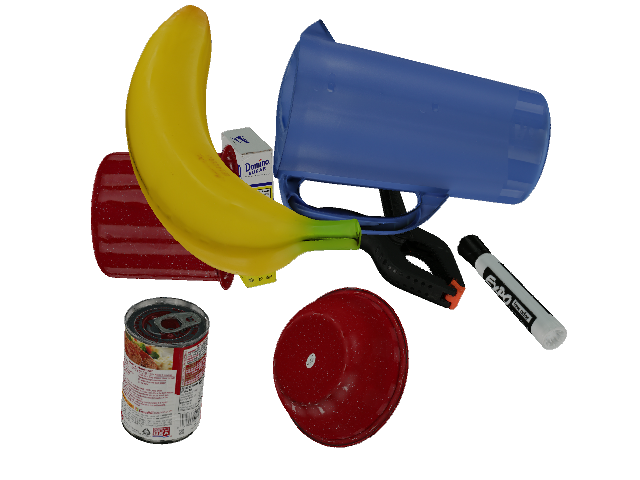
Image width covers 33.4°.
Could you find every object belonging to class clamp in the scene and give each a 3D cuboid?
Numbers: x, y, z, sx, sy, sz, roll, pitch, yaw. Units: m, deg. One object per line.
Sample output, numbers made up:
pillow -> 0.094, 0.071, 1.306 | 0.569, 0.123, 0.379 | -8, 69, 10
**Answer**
clamp -> 0.073, 0.002, 1.192 | 0.164, 0.036, 0.210 | -16, 51, -34

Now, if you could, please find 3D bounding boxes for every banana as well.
banana -> -0.052, -0.043, 0.480 | 0.069, 0.037, 0.198 | -18, 46, -17

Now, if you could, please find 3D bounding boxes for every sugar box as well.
sugar box -> -0.088, -0.041, 1.310 | 0.048, 0.176, 0.093 | -12, 26, -17

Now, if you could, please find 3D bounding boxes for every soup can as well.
soup can -> -0.128, 0.107, 0.876 | 0.068, 0.102, 0.068 | 6, 29, -4

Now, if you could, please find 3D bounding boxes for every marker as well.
marker -> 0.129, 0.032, 0.737 | 0.020, 0.020, 0.121 | 0, 32, -26

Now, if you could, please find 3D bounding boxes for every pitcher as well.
pitcher -> 0.078, -0.093, 0.979 | 0.242, 0.149, 0.145 | 10, 37, -7

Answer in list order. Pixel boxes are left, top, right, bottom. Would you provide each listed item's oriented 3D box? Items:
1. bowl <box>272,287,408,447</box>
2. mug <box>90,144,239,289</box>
bowl -> 0.006, 0.121, 1.052 | 0.162, 0.162, 0.055 | 0, -13, 40
mug -> -0.097, -0.016, 0.699 | 0.081, 0.093, 0.117 | 1, 0, 4
